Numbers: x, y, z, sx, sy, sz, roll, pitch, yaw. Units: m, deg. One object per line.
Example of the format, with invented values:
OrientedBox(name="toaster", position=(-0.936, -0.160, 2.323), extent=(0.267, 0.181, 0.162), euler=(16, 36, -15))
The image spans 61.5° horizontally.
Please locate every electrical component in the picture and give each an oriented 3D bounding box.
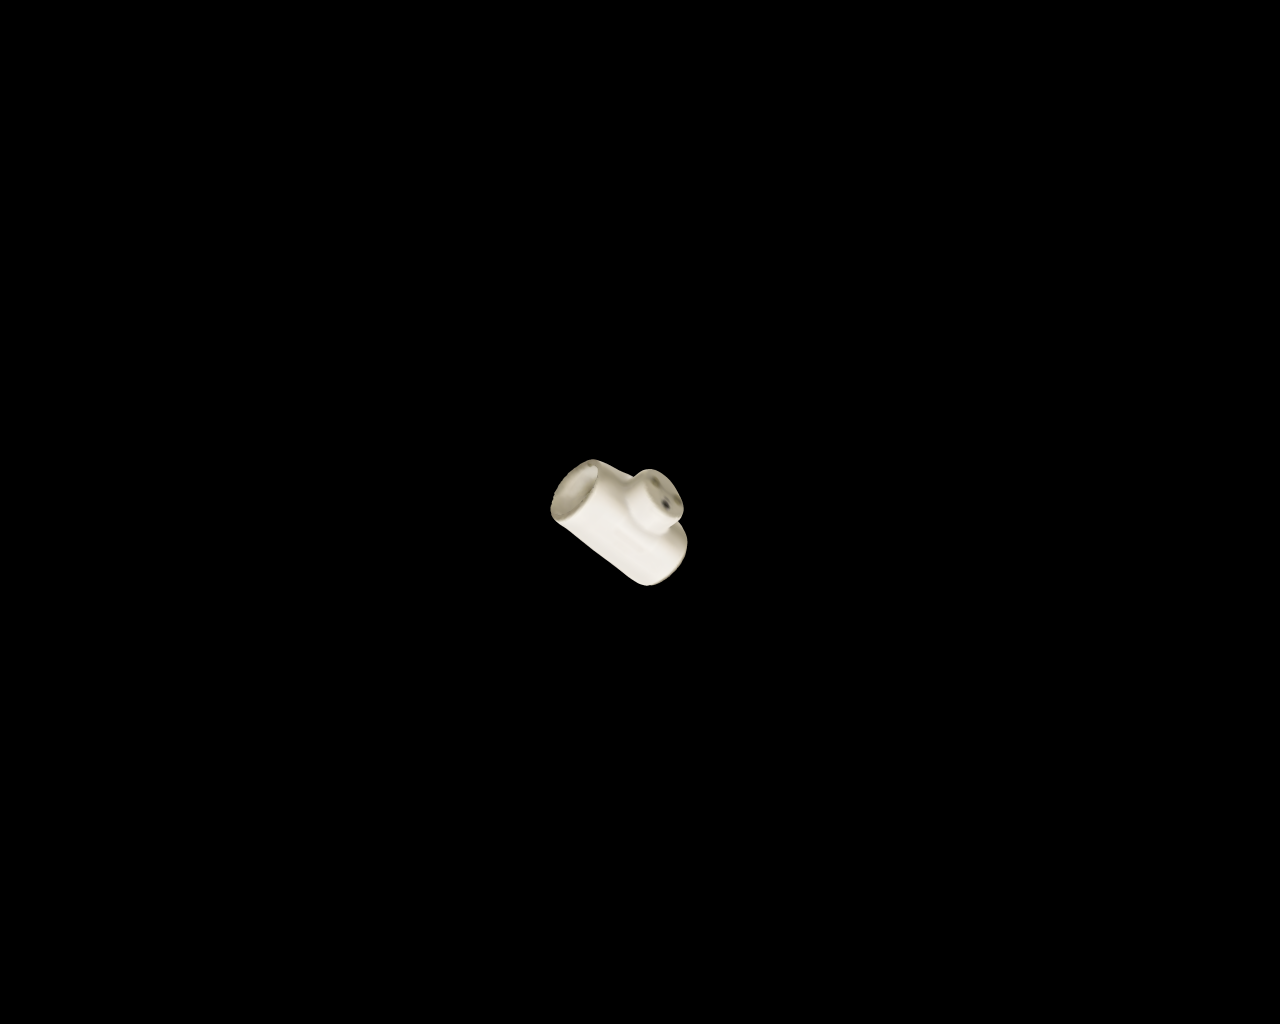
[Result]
OrientedBox(name="electrical component", position=(0.001, -0.003, 0.650), extent=(0.079, 0.043, 0.077), euler=(-36, -58, 27))
